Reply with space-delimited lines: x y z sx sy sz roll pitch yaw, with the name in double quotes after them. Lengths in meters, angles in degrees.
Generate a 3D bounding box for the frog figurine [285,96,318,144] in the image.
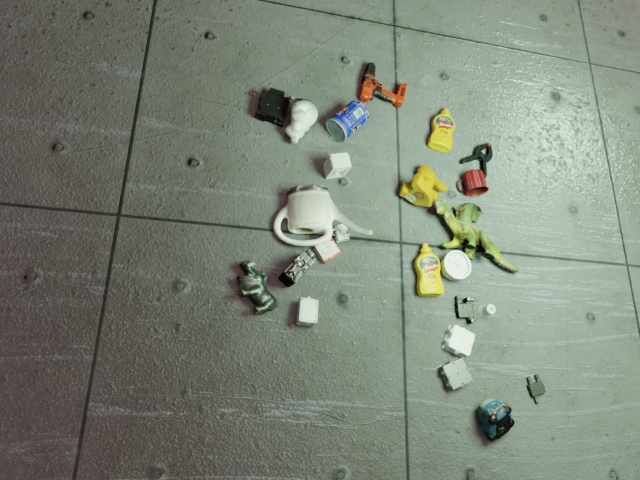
-0.071 -0.442 1.923 0.123 0.135 0.162 1 70 3 "frog figurine"

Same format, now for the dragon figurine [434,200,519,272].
0.596 -0.041 1.973 0.408 0.120 0.248 23 60 -18 "dragon figurine"

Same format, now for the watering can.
0.006 -0.091 1.813 0.347 0.102 0.227 -5 73 5 "watering can"
